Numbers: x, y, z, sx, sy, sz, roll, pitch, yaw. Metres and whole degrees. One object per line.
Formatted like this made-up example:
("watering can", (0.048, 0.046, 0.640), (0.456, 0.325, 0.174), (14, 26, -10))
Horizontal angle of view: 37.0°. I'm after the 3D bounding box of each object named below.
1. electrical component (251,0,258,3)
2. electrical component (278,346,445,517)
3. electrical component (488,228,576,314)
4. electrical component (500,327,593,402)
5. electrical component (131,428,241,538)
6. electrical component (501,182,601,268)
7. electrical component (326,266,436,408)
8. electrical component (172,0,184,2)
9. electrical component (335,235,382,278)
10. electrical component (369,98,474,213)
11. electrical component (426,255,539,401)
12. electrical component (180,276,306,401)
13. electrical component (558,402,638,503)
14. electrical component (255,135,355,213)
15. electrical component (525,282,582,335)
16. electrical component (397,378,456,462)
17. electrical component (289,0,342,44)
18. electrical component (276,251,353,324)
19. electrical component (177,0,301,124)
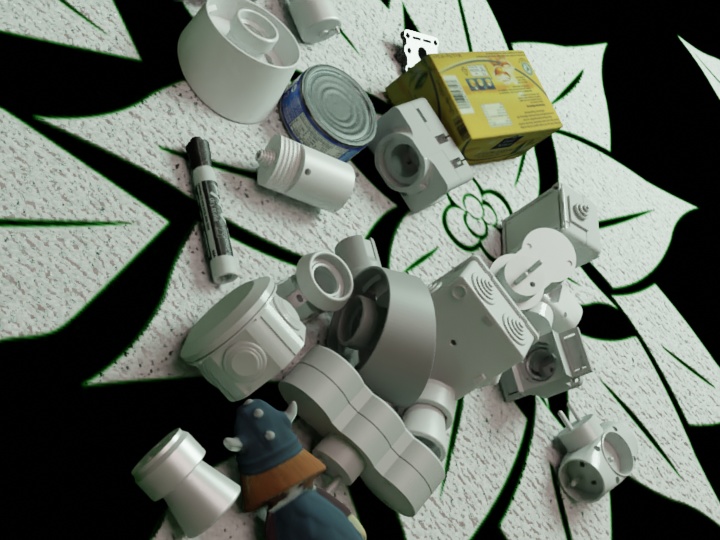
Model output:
("electrical component", (-0.118, -0.272, 0.938), (0.043, 0.043, 0.081), (-12, 73, -47))
("electrical component", (-0.009, 0.128, 0.769), (0.138, 0.052, 0.073), (47, 65, -9))
("electrical component", (0.135, 0.011, 0.929), (0.138, 0.073, 0.052), (-38, 83, -25))
("electrical component", (0.165, 0.086, 0.950), (0.064, 0.081, 0.042), (30, 42, -58))
("electrical component", (-0.109, 0.132, 0.673), (0.055, 0.045, 0.045), (48, 41, -7))
("electrical component", (0.190, -0.034, 1.031), (0.061, 0.096, 0.061), (28, 47, -29))
("electrical component", (0.019, 0.048, 0.815), (0.064, 0.099, 0.099), (21, 51, -25))
("electrical component", (-0.150, -0.279, 0.887), (0.050, 0.055, 0.089), (-23, 78, -9))
("electrical component", (0.000, 0.000, 0.872), (0.040, 0.040, 0.046), (15, 48, -37))
("electrical component", (0.051, -0.104, 0.981), (0.056, 0.050, 0.089), (-28, 84, -50))
("electrical component", (0.081, 0.051, 0.871), (0.099, 0.100, 0.048), (53, 27, -3))
("electrical component", (-0.079, 0.046, 0.734), (0.051, 0.080, 0.080), (50, 40, -14))
("electrical component", (0.203, 0.155, 0.957), (0.077, 0.044, 0.079), (-30, 86, -49))
("electrical component", (-0.049, -0.079, 0.874), (0.081, 0.043, 0.043), (20, 52, -34))
("electrical component", (0.162, 0.038, 0.997), (0.077, 0.043, 0.079), (41, 42, -16))
("electrical component", (0.049, 0.118, 0.834), (0.045, 0.045, 0.055), (38, 43, -19))
("electrical component", (-0.046, -0.246, 0.991), (0.040, 0.040, 0.078), (-7, 69, -46))
("electrical component", (-0.038, 0.016, 0.811), (0.066, 0.055, 0.048), (-30, 86, -49))
("electrical component", (-0.100, -0.179, 0.896), (0.099, 0.064, 0.099), (27, 35, -21))
